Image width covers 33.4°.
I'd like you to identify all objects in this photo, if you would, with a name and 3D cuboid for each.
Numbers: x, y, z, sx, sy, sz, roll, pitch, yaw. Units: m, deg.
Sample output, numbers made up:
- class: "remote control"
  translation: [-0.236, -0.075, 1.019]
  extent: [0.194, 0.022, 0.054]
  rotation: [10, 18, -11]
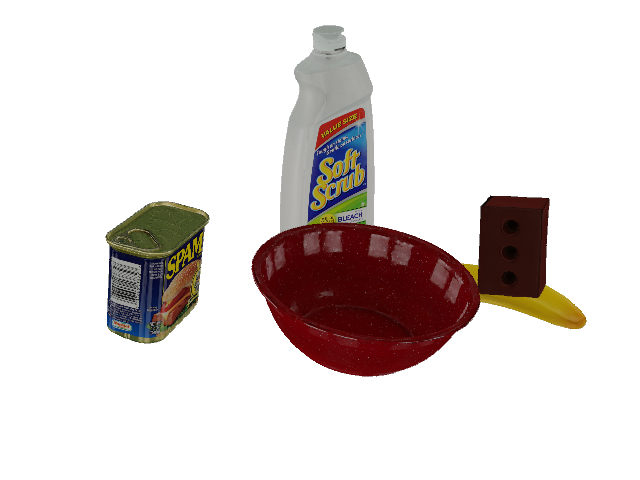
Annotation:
- class: "bleach bottle"
  translation: [0.003, -0.084, 1.049]
  extent: [0.102, 0.251, 0.068]
  rotation: [-12, 29, -19]
- class: "bowl"
  translation: [0.029, 0.048, 0.758]
  extent: [0.162, 0.055, 0.162]
  rotation: [6, 28, -3]
- class: "can of meat"
  translation: [-0.136, 0.026, 0.882]
  extent: [0.057, 0.084, 0.102]
  rotation: [14, 25, 14]
- class: "foam brick"
  translation: [0.162, 0.005, 0.897]
  extent: [0.053, 0.078, 0.051]
  rotation: [4, 15, 18]
- class: "banana"
  translation: [0.175, 0.056, 1.106]
  extent: [0.198, 0.037, 0.069]
  rotation: [8, 39, 12]
